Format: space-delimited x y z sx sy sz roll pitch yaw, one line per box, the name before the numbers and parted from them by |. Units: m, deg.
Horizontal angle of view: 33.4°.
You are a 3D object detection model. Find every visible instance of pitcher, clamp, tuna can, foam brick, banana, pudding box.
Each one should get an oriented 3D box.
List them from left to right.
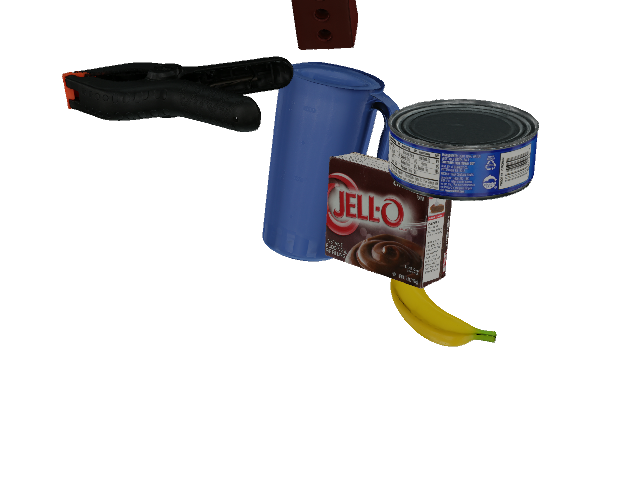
clamp | -0.104 -0.115 0.799 0.172 0.039 0.120 8 22 18
pitcher | 0.004 -0.098 1.360 0.144 0.243 0.149 4 21 -15
foam brick | 0.003 -0.217 0.960 0.053 0.051 0.078 -1 -43 9
pudding box | 0.056 -0.020 0.900 0.114 0.090 0.039 18 25 38
banana | 0.118 0.072 1.204 0.069 0.037 0.198 3 24 -26
tuna can | 0.082 -0.053 0.617 0.086 0.034 0.086 -1 25 0
